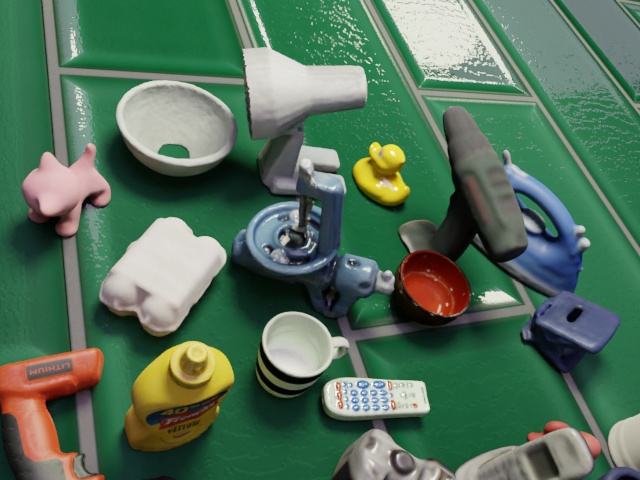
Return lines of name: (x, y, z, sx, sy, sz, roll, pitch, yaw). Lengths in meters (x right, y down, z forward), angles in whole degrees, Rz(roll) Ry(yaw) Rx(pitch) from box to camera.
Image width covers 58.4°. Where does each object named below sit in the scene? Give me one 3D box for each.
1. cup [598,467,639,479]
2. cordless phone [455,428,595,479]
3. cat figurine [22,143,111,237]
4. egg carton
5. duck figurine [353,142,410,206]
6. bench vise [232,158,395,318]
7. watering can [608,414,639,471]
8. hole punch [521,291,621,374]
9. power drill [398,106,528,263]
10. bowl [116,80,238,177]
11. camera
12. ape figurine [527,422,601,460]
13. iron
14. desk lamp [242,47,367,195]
cup: (0.366, 0.343, 0.697, 0.117, 0.095, 0.092, 38, 50, 7)
cordless phone: (0.238, 0.291, 0.621, 0.094, 0.185, 0.147, -6, 58, -27)
cat figurine: (-0.310, -0.067, 0.695, 0.067, 0.117, 0.128, 28, 49, -1)
egg carton: (-0.189, 0.041, 0.699, 0.107, 0.069, 0.150, 30, 49, 0)
duck figurine: (0.110, -0.113, 0.931, 0.104, 0.086, 0.078, 45, 51, 13)
bench vise: (0.007, -0.007, 0.720, 0.208, 0.219, 0.121, 11, 52, -15)
watering can: (0.483, 0.262, 0.742, 0.101, 0.194, 0.173, 18, 50, -10)
hole punch: (0.377, 0.129, 0.863, 0.109, 0.091, 0.101, -32, 72, -37)
power drill: (0.201, -0.048, 0.841, 0.076, 0.208, 0.229, -10, 60, -29)
bowl: (-0.208, -0.148, 0.828, 0.168, 0.074, 0.167, 12, 52, -15)
camera: (0.078, 0.295, 0.605, 0.143, 0.100, 0.137, 34, 49, 4)
ape figurine: (0.319, 0.271, 0.732, 0.076, 0.092, 0.078, 37, 50, 6)
iron: (0.349, -0.024, 0.932, 0.258, 0.141, 0.119, 44, 51, 12)
desk lamp: (-0.031, -0.170, 0.829, 0.204, 0.213, 0.118, 3, 54, -21)
